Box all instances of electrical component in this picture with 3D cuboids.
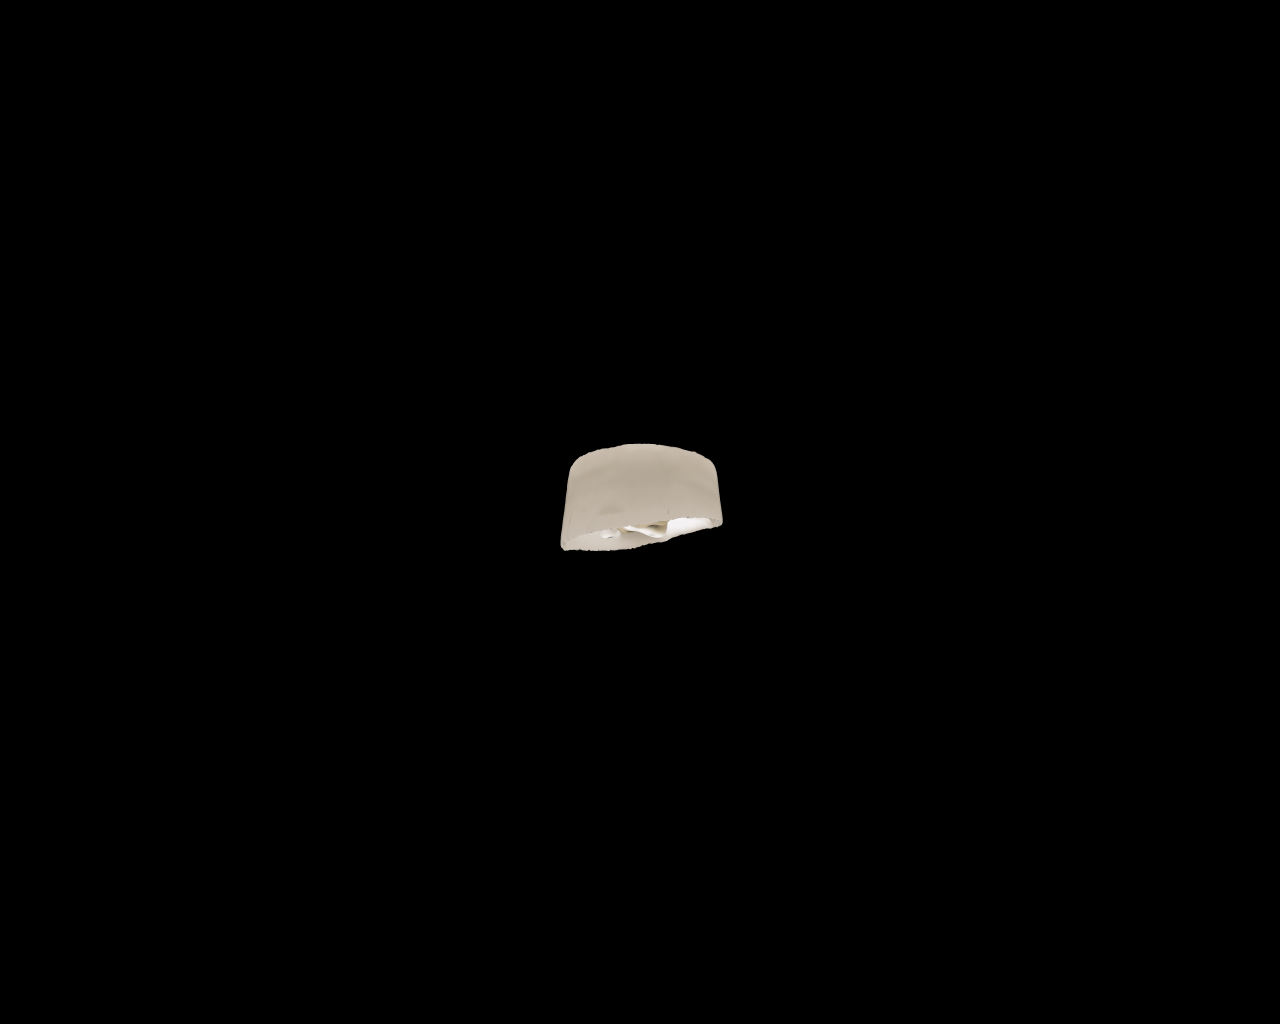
[{"bbox_3d":[0.001,-0.003,0.650,0.099,0.064,0.099,0,-19,0],"label":"electrical component"}]
